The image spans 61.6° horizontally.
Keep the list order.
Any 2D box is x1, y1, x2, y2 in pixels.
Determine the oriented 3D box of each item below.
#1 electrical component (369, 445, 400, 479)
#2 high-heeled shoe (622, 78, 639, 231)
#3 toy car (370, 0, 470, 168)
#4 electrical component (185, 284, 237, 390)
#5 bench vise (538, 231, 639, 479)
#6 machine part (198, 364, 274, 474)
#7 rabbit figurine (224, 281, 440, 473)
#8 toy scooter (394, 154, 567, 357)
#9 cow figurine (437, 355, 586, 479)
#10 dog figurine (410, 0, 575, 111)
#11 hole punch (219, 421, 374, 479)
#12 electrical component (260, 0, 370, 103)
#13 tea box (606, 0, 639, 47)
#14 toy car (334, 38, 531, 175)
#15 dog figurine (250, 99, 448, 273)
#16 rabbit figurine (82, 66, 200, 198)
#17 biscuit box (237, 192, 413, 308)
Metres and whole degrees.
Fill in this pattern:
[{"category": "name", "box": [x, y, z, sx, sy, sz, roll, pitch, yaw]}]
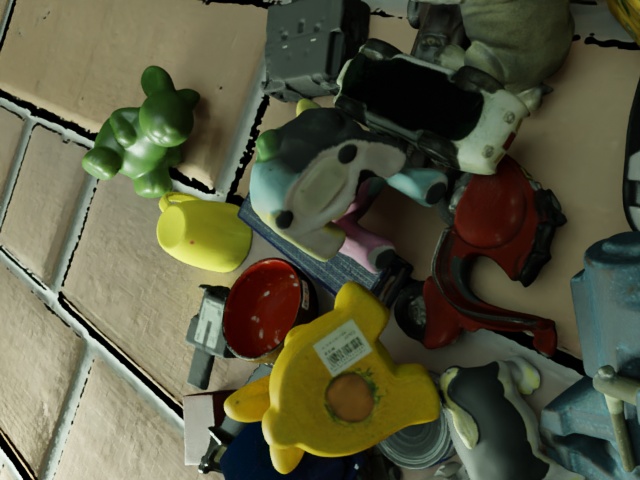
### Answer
[{"category": "electrical component", "box": [0.048, 0.231, 0.517, 0.063, 0.021, 0.094, -26, 66, 29]}, {"category": "high-heeled shoe", "box": [0.285, -0.006, 0.354, 0.145, 0.086, 0.248, -1, 85, 32]}, {"category": "toy car", "box": [0.108, -0.162, 0.527, 0.089, 0.053, 0.202, 20, 93, 33]}, {"category": "electrical component", "box": [-0.119, 0.117, 0.643, 0.075, 0.047, 0.119, 8, 87, 37]}, {"category": "bench vise", "box": [0.227, 0.109, 0.281, 0.241, 0.129, 0.223, 11, 109, 60]}, {"category": "machine part", "box": [-0.071, 0.195, 0.586, 0.139, 0.084, 0.039, -66, 20, -3]}, {"category": "rabbit figurine", "box": [0.007, 0.126, 0.468, 0.162, 0.173, 0.122, -43, 93, -3]}, {"category": "toy scooter", "box": [0.148, 0.022, 0.449, 0.135, 0.075, 0.183, 27, 101, 38]}, {"category": "cow figurine", "box": [0.147, 0.175, 0.405, 0.068, 0.098, 0.167, -36, 58, 34]}, {"category": "dog figurine", "box": [0.156, -0.192, 0.392, 0.121, 0.190, 0.172, -40, 93, -3]}, {"category": "hole punch", "box": [-0.028, 0.216, 0.518, 0.115, 0.092, 0.142, -63, 31, 9]}, {"category": "electrical component", "box": [-0.006, -0.232, 0.618, 0.115, 0.058, 0.134, 0, 83, 34]}, {"category": "tea box", "box": [0.273, -0.148, 0.375, 0.068, 0.098, 0.170, -36, 61, 25]}, {"category": "toy car", "box": [0.083, -0.119, 0.465, 0.202, 0.056, 0.073, 39, 105, 45]}, {"category": "dog figurine", "box": [-0.007, -0.072, 0.492, 0.108, 0.191, 0.219, -60, 40, 13]}, {"category": "rabbit figurine", "box": [-0.214, -0.148, 0.721, 0.170, 0.121, 0.159, -16, 50, 48]}, {"category": "biscuit box", "box": [-0.001, -0.002, 0.571, 0.203, 0.059, 0.062, 38, 105, 34]}]
